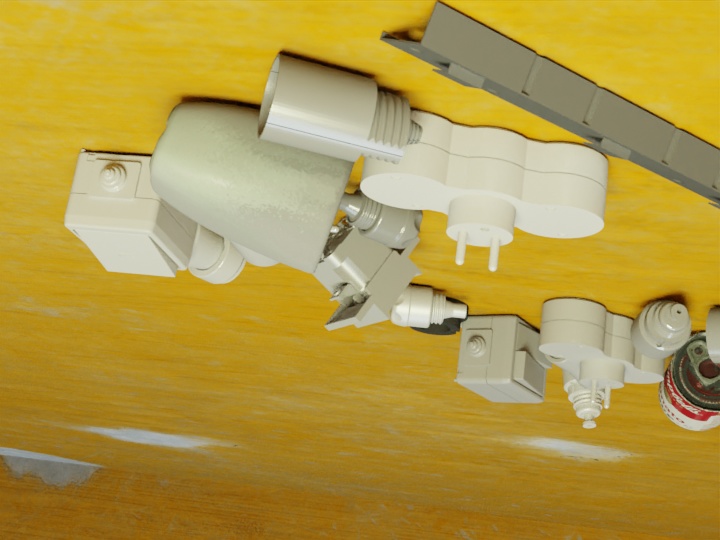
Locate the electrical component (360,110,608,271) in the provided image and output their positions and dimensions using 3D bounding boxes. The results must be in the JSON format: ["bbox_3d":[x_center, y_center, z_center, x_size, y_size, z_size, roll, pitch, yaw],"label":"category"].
[{"bbox_3d":[0.068,-0.036,0.595,0.138,0.073,0.052,11,163,-8],"label":"electrical component"}]

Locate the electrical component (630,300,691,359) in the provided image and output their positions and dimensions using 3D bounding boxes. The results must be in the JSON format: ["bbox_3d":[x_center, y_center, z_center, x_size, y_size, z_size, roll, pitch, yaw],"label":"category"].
[{"bbox_3d":[0.235,0.042,0.826,0.040,0.040,0.078,7,163,3],"label":"electrical component"}]

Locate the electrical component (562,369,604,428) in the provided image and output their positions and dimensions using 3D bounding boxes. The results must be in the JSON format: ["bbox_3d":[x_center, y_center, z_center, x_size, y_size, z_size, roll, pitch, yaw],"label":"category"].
[{"bbox_3d":[0.209,0.108,0.995,0.040,0.078,0.040,1,149,1],"label":"electrical component"}]

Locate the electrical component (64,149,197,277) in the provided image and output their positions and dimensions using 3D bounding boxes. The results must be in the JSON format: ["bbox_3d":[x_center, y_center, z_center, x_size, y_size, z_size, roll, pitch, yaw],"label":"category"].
[{"bbox_3d":[-0.152,-0.037,0.714,0.062,0.061,0.096,5,163,11],"label":"electrical component"}]

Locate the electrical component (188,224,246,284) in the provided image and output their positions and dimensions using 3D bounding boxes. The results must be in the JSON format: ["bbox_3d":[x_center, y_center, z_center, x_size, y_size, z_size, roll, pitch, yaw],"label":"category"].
[{"bbox_3d":[-0.116,-0.017,0.789,0.045,0.045,0.055,-5,159,36],"label":"electrical component"}]

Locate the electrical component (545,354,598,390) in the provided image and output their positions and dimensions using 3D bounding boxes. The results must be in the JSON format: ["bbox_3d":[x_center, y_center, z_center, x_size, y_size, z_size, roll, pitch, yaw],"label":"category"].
[{"bbox_3d":[0.193,0.076,0.953,0.044,0.044,0.065,-9,151,44],"label":"electrical component"}]

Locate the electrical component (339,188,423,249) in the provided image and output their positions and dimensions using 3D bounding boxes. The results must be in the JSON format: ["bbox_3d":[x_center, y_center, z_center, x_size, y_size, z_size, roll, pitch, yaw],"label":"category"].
[{"bbox_3d":[0.008,-0.037,0.686,0.061,0.035,0.035,19,160,-26],"label":"electrical component"}]

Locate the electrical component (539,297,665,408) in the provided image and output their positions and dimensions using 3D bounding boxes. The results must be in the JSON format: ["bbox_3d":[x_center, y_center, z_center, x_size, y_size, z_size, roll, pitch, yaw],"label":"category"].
[{"bbox_3d":[0.202,0.077,0.896,0.138,0.073,0.052,22,158,-38],"label":"electrical component"}]

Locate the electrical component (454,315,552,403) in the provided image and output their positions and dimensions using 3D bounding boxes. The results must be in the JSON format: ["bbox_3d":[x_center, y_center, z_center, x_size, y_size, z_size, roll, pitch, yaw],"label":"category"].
[{"bbox_3d":[0.128,0.078,0.953,0.061,0.061,0.096,-3,160,32],"label":"electrical component"}]

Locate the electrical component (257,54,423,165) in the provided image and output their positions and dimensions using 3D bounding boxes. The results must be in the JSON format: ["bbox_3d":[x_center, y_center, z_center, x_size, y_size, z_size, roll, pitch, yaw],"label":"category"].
[{"bbox_3d":[-0.007,-0.078,0.546,0.081,0.043,0.043,13,162,-14],"label":"electrical component"}]

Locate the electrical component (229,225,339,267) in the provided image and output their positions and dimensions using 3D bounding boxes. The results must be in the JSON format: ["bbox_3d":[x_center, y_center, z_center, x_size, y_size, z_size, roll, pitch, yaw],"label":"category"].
[{"bbox_3d":[-0.054,-0.033,0.711,0.079,0.043,0.077,5,162,12],"label":"electrical component"}]

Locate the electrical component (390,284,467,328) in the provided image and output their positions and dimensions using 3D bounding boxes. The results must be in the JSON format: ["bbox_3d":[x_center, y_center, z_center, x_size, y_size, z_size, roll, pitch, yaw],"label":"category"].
[{"bbox_3d":[0.056,0.031,0.882,0.061,0.035,0.035,6,163,-1],"label":"electrical component"}]

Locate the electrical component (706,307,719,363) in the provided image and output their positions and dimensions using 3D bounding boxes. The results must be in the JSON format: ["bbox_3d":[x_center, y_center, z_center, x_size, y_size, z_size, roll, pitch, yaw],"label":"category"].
[{"bbox_3d":[0.306,0.048,0.805,0.081,0.043,0.043,-4,159,34],"label":"electrical component"}]

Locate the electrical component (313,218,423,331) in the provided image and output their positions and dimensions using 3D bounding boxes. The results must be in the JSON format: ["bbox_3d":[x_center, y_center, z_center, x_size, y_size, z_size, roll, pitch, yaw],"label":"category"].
[{"bbox_3d":[0.000,0.000,0.745,0.064,0.081,0.042,45,149,-15],"label":"electrical component"}]
